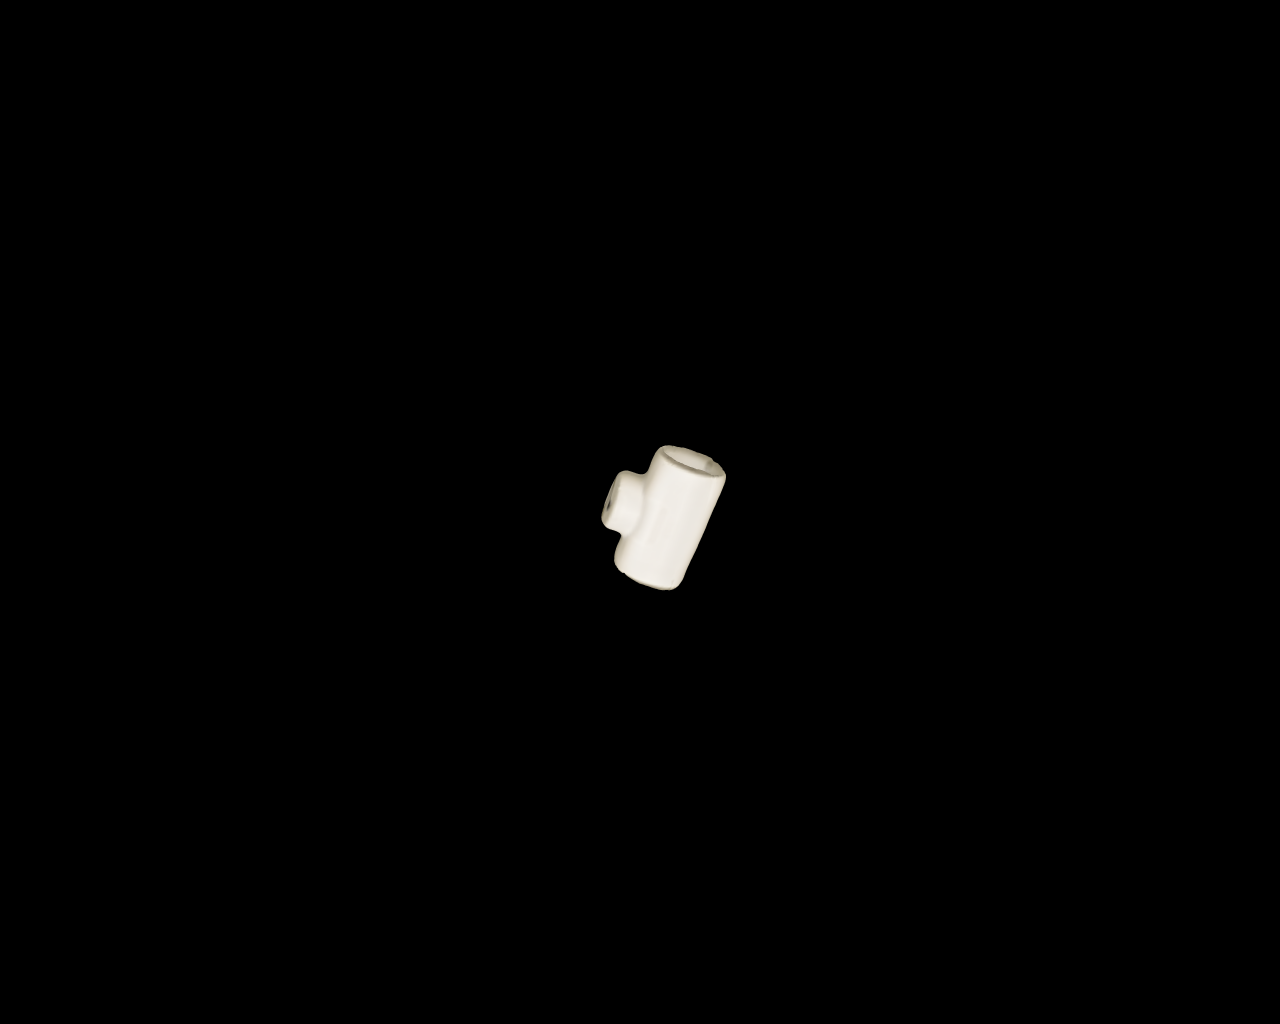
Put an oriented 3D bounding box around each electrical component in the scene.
[{"bbox_3d":[0.001,-0.003,0.650,0.079,0.077,0.043,19,20,-7],"label":"electrical component"}]
